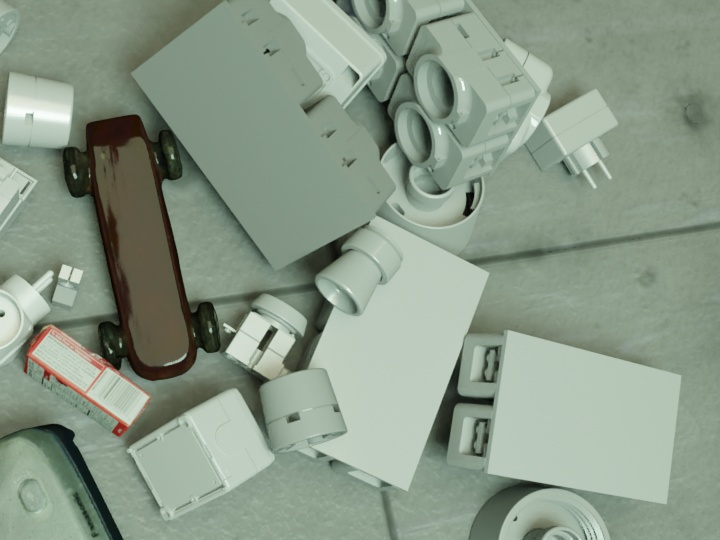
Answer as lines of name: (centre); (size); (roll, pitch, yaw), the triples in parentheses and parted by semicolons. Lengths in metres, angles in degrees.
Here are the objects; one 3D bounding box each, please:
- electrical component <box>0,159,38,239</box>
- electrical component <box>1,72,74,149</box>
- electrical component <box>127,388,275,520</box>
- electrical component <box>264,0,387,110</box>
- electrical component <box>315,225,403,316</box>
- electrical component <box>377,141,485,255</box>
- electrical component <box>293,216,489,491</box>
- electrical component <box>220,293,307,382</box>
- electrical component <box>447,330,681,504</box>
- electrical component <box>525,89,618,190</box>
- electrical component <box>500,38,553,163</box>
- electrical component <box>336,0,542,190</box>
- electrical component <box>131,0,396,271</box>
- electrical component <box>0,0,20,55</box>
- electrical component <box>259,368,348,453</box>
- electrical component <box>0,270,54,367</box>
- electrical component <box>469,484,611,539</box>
electrical component: (-0.308, -0.069, 0.775); (0.121, 0.063, 0.078); (33, 70, -8)
electrical component: (-0.244, -0.119, 0.813); (0.047, 0.055, 0.055); (6, 75, -20)
electrical component: (-0.116, 0.134, 0.778); (0.061, 0.096, 0.061); (-26, 85, -50)
electrical component: (-0.055, -0.163, 0.851); (0.109, 0.109, 0.056); (43, 38, -4)
electrical component: (0.000, 0.000, 0.799); (0.045, 0.045, 0.055); (42, 68, -4)
electrical component: (0.055, -0.061, 0.902); (0.099, 0.064, 0.099); (4, 64, -9)
electrical component: (0.014, 0.067, 0.845); (0.105, 0.060, 0.186); (27, 70, -10)
electrical component: (-0.073, 0.052, 0.830); (0.066, 0.048, 0.055); (33, 77, -7)
electrical component: (0.163, 0.118, 0.855); (0.186, 0.060, 0.105); (15, 79, -30)
electrical component: (0.196, -0.108, 0.955); (0.066, 0.047, 0.076); (-31, 87, -21)
electrical component: (0.126, -0.144, 0.937); (0.059, 0.054, 0.095); (30, 70, -9)
electrical component: (0.050, -0.169, 0.861); (0.060, 0.105, 0.186); (-22, 66, -28)
electrical component: (-0.069, -0.107, 0.816); (0.186, 0.105, 0.060); (55, 36, -12)
electrical component: (-0.294, -0.188, 0.815); (0.047, 0.055, 0.055); (37, 69, -2)
electrical component: (-0.041, 0.099, 0.757); (0.055, 0.055, 0.047); (-11, 75, -20)
electrical component: (-0.248, 0.030, 0.762); (0.043, 0.077, 0.079); (45, 68, -3)
electrical component: (0.147, 0.223, 0.849); (0.108, 0.060, 0.108); (4, 75, -16)
